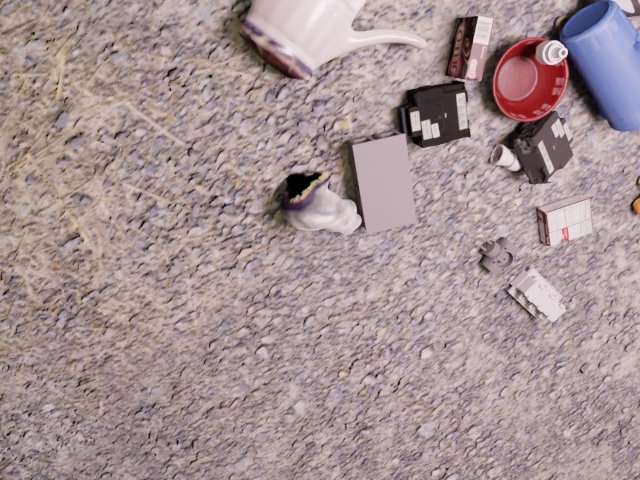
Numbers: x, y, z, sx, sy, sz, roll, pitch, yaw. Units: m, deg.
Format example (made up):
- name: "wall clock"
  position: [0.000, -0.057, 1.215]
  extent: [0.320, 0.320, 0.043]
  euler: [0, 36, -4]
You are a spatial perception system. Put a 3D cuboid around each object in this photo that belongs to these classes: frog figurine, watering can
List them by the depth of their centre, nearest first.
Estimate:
- name: "watering can"
  position: [0.008, -0.377, 0.903]
  extent: [0.345, 0.105, 0.223]
  euler: [33, 101, -19]
- name: "frog figurine"
  position: [0.003, -0.051, 1.013]
  extent: [0.136, 0.126, 0.157]
  euler: [-17, 127, 31]
